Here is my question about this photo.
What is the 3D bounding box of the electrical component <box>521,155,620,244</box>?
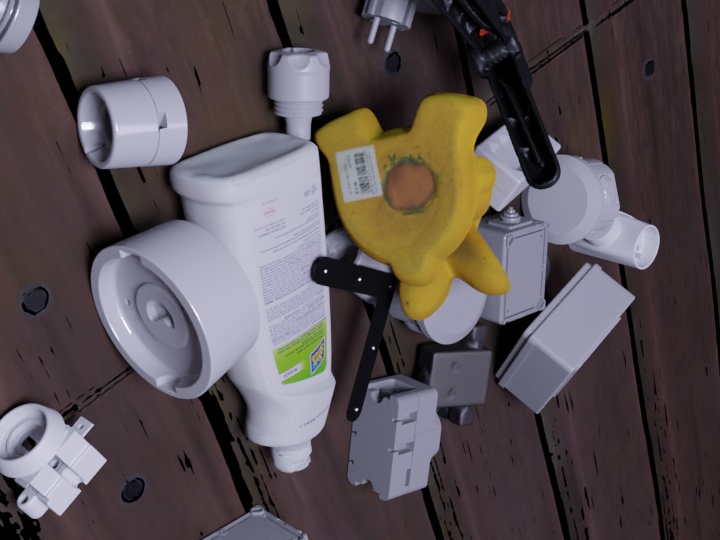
[{"bbox_3d":[0.192,-0.065,0.975,0.051,0.080,0.080,-10,110,-49],"label":"electrical component"}]

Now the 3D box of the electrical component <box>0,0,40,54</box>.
[{"bbox_3d":[-0.205,-0.145,0.572,0.055,0.048,0.066,19,90,-39],"label":"electrical component"}]

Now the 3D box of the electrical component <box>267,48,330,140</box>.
[{"bbox_3d":[-0.043,-0.121,0.745,0.043,0.043,0.062,-17,117,-41],"label":"electrical component"}]

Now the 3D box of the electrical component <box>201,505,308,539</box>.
[{"bbox_3d":[-0.080,0.228,0.810,0.096,0.062,0.061,-24,119,-38],"label":"electrical component"}]

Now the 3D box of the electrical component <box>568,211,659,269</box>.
[{"bbox_3d":[0.234,-0.038,1.027,0.079,0.077,0.044,33,80,-46],"label":"electrical component"}]

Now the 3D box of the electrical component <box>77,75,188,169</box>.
[{"bbox_3d":[-0.139,-0.088,0.651,0.047,0.055,0.055,-13,113,-38],"label":"electrical component"}]

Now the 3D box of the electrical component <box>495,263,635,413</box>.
[{"bbox_3d":[0.188,0.064,0.995,0.109,0.056,0.108,-44,166,-27],"label":"electrical component"}]

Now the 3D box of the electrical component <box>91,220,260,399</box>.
[{"bbox_3d":[-0.111,0.020,0.680,0.060,0.108,0.108,-36,127,-39],"label":"electrical component"}]

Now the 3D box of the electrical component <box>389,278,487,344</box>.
[{"bbox_3d":[0.065,0.018,0.894,0.080,0.051,0.080,-17,115,-41],"label":"electrical component"}]

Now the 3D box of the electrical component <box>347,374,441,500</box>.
[{"bbox_3d":[0.030,0.138,0.900,0.056,0.050,0.089,-7,108,-44],"label":"electrical component"}]

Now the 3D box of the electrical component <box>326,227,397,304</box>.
[{"bbox_3d":[0.000,0.000,0.831,0.065,0.044,0.044,37,76,-50],"label":"electrical component"}]

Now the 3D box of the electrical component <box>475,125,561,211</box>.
[{"bbox_3d":[0.118,-0.080,0.914,0.083,0.047,0.075,-39,167,-46],"label":"electrical component"}]

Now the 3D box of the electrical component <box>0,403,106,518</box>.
[{"bbox_3d":[-0.196,0.114,0.668,0.066,0.048,0.055,-51,141,-21],"label":"electrical component"}]

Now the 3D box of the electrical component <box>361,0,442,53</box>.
[{"bbox_3d":[0.024,-0.198,0.783,0.066,0.047,0.076,14,94,-47],"label":"electrical component"}]

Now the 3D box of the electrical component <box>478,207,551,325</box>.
[{"bbox_3d":[0.121,-0.010,0.934,0.062,0.061,0.096,-16,115,-41],"label":"electrical component"}]
